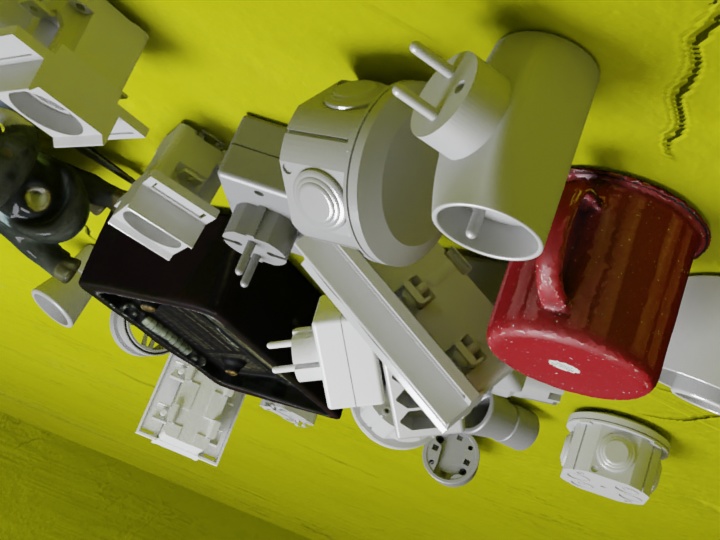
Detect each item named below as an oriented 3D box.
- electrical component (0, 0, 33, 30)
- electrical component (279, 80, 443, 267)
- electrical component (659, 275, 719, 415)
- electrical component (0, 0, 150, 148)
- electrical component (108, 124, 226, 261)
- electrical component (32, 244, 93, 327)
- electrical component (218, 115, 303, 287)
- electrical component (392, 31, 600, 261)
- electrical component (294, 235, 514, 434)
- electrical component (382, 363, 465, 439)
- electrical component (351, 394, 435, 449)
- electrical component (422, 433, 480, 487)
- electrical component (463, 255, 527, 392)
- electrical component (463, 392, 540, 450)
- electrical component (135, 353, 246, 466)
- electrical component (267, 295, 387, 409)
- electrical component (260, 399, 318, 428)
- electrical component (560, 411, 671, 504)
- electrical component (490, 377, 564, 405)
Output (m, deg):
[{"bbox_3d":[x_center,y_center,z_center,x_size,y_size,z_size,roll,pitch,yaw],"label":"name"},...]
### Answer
[{"bbox_3d":[-0.201,-0.123,0.533,0.077,0.043,0.079,33,158,-31],"label":"electrical component"},{"bbox_3d":[0.007,-0.045,0.473,0.051,0.080,0.080,14,161,35],"label":"electrical component"},{"bbox_3d":[0.197,0.043,0.571,0.099,0.064,0.099,24,175,2],"label":"electrical component"},{"bbox_3d":[-0.135,-0.096,0.505,0.042,0.063,0.081,5,155,42],"label":"electrical component"},{"bbox_3d":[-0.105,-0.046,0.610,0.042,0.063,0.081,33,159,-19],"label":"electrical component"},{"bbox_3d":[-0.237,0.010,0.904,0.044,0.065,0.044,31,152,18],"label":"electrical component"},{"bbox_3d":[-0.050,-0.027,0.584,0.047,0.075,0.083,19,161,9],"label":"electrical component"},{"bbox_3d":[0.046,-0.055,0.403,0.079,0.077,0.044,31,159,-25],"label":"electrical component"},{"bbox_3d":[0.029,0.018,0.569,0.121,0.063,0.078,50,173,12],"label":"electrical component"},{"bbox_3d":[0.043,0.060,0.741,0.047,0.075,0.083,-7,115,7],"label":"electrical component"},{"bbox_3d":[0.035,0.094,0.825,0.080,0.080,0.051,22,156,-3],"label":"electrical component"},{"bbox_3d":[0.091,0.185,1.054,0.055,0.055,0.047,17,164,13],"label":"electrical component"},{"bbox_3d":[0.066,0.028,0.635,0.096,0.061,0.061,11,159,28],"label":"electrical component"},{"bbox_3d":[0.114,0.122,0.876,0.065,0.044,0.044,28,161,-33],"label":"electrical component"},{"bbox_3d":[-0.140,0.104,0.970,0.079,0.121,0.063,25,158,-11],"label":"electrical component"},{"bbox_3d":[-0.024,0.055,0.728,0.077,0.047,0.065,-7,111,8],"label":"electrical component"},{"bbox_3d":[-0.056,0.105,0.976,0.081,0.063,0.042,33,159,-31],"label":"electrical component"},{"bbox_3d":[0.196,0.145,0.834,0.080,0.051,0.080,19,161,7],"label":"electrical component"},{"bbox_3d":[0.116,0.071,0.736,0.046,0.040,0.040,14,161,2],"label":"electrical component"}]
